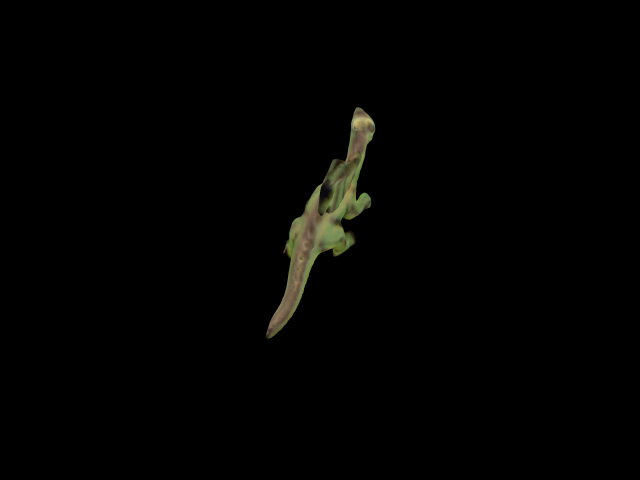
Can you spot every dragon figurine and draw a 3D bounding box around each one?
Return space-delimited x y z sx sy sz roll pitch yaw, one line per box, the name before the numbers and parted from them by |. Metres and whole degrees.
dragon figurine | 0.003 -0.043 0.850 0.122 0.417 0.238 20 -23 9
